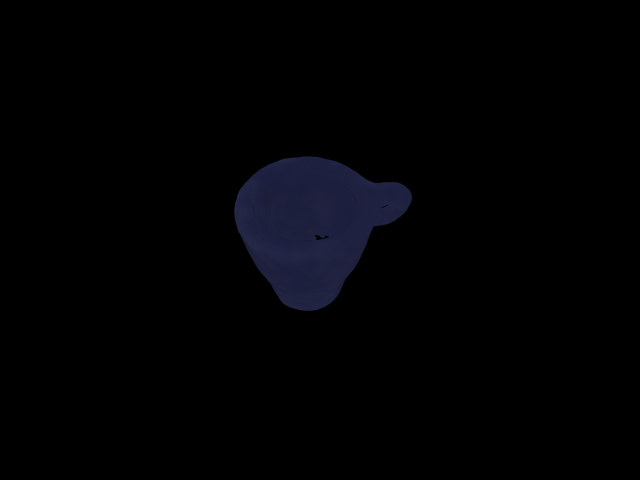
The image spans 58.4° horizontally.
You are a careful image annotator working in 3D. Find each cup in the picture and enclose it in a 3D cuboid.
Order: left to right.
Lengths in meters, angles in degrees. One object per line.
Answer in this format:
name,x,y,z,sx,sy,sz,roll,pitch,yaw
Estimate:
cup,0.004,0.001,0.400,0.118,0.095,0.091,-12,50,-10
